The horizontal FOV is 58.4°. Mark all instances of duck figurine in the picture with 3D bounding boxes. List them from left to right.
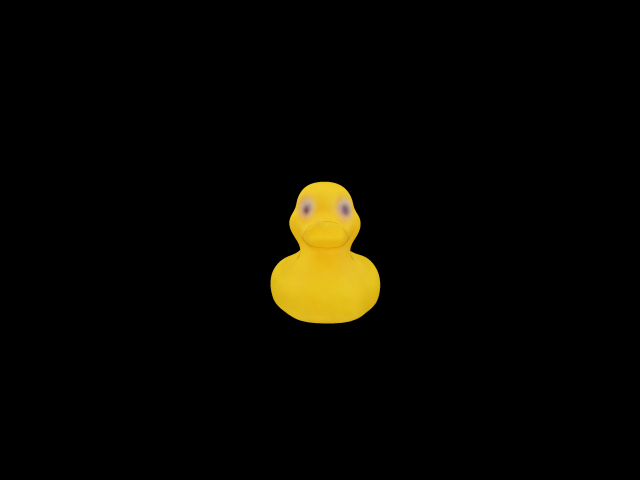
[{"bbox_3d":[0.004,0.001,0.400,0.077,0.086,0.104,0,13,0],"label":"duck figurine"}]
